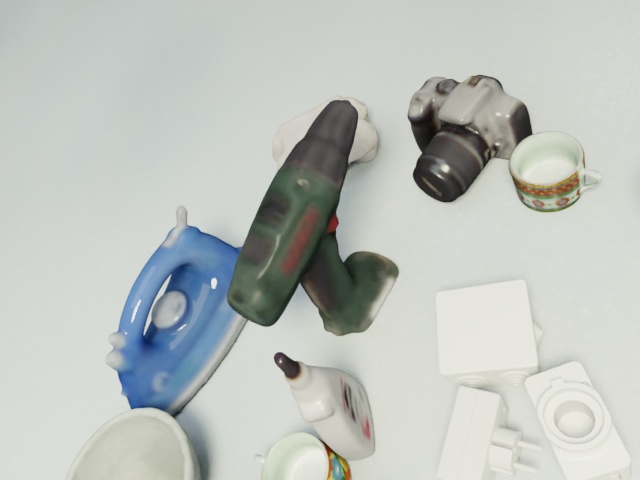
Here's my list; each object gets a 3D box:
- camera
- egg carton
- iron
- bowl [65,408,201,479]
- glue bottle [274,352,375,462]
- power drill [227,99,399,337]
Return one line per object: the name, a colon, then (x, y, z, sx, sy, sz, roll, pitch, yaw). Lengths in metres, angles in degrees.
camera: (0.155, -0.124, 0.680, 0.142, 0.101, 0.137, 27, 73, 40)
egg carton: (0.005, -0.132, 0.792, 0.150, 0.070, 0.107, -26, 48, 11)
iron: (-0.182, 0.091, 0.685, 0.118, 0.142, 0.258, 9, 62, 34)
bowl: (-0.187, 0.269, 0.603, 0.167, 0.075, 0.167, -15, 51, 20)
glue bottle: (0.002, 0.142, 0.522, 0.037, 0.174, 0.078, -23, 49, 13)
power drill: (0.005, 0.002, 0.599, 0.075, 0.209, 0.230, 17, 67, 37)
